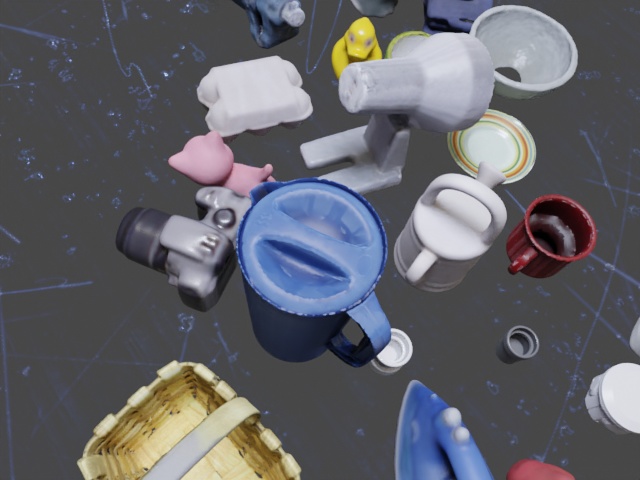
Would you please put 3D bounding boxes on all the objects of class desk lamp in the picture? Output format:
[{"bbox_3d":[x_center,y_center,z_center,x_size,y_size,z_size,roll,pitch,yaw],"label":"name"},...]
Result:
[{"bbox_3d":[0.091,-0.154,0.724,0.203,0.213,0.118,-19,69,-14],"label":"desk lamp"}]

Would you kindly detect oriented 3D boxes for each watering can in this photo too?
[{"bbox_3d":[0.158,-0.022,0.682,0.101,0.194,0.173,17,64,2],"label":"watering can"}]

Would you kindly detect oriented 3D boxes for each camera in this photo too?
[{"bbox_3d":[-0.163,-0.007,0.688,0.136,0.101,0.143,21,65,4],"label":"camera"}]

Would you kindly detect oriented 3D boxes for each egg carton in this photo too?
[{"bbox_3d":[-0.091,-0.196,0.802,0.150,0.069,0.107,-16,68,-14],"label":"egg carton"}]

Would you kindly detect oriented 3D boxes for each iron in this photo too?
[{"bbox_3d":[0.143,0.258,0.579,0.119,0.141,0.258,-10,67,-11],"label":"iron"}]

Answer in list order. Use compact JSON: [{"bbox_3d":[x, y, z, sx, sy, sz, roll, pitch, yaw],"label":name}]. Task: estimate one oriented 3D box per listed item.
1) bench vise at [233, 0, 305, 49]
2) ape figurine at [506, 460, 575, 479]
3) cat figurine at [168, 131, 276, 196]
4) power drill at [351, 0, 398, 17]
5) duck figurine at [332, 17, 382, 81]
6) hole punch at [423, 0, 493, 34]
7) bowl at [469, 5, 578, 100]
[{"bbox_3d":[-0.083,-0.404,0.816,0.207,0.220,0.122,34,66,9],"label":"bench vise"},{"bbox_3d":[0.244,0.271,0.612,0.078,0.092,0.076,-17,68,-14],"label":"ape figurine"},{"bbox_3d":[-0.119,-0.090,0.722,0.128,0.118,0.067,11,64,-1],"label":"cat figurine"},{"bbox_3d":[0.086,-0.459,0.867,0.076,0.208,0.229,-31,72,-19],"label":"power drill"},{"bbox_3d":[0.060,-0.293,0.855,0.077,0.086,0.104,14,64,0],"label":"duck figurine"},{"bbox_3d":[0.223,-0.380,0.912,0.108,0.091,0.101,7,65,-3],"label":"hole punch"},{"bbox_3d":[0.300,-0.275,0.881,0.167,0.075,0.167,3,65,-5],"label":"bowl"}]
